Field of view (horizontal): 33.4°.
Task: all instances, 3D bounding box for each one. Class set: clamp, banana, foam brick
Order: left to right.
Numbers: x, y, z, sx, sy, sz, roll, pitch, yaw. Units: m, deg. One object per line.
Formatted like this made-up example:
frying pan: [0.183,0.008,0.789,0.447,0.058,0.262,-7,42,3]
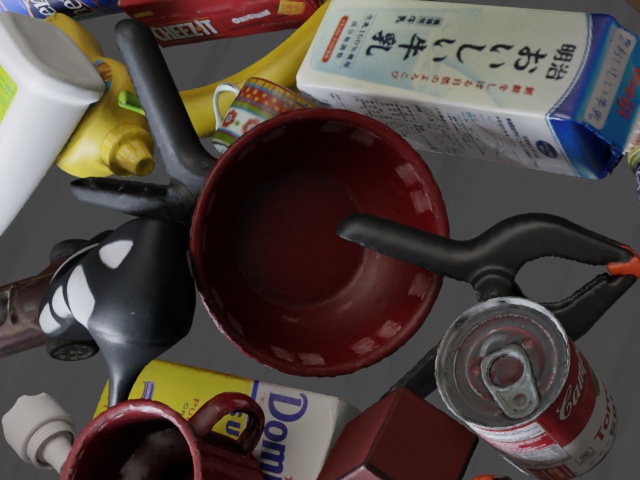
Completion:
clamp: [-0.094,-0.026,0.736,0.210,0.036,0.165,49,136,12]
banana: [-0.044,-0.120,0.777,0.198,0.069,0.037,-26,63,5]
foam brick: [0.039,0.123,0.573,0.051,0.053,0.078,-60,7,-33]
clamp: [0.092,0.021,0.609,0.172,0.120,0.039,-22,10,14]

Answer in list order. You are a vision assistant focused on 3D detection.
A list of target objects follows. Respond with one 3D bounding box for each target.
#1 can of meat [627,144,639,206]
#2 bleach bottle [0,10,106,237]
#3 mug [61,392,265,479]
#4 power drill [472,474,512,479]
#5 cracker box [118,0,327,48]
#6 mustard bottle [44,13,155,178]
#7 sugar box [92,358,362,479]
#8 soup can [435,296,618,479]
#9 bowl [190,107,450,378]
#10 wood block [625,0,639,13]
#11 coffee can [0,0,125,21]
can of meat: [0.222,-0.013,0.569,0.102,0.057,0.084,-12,61,25]
bleach bottle: [-0.262,-0.046,0.828,0.251,0.067,0.103,-56,51,21]
mug: [-0.074,0.132,0.587,0.093,0.081,0.117,39,92,35]
power drill: [0.122,0.213,0.502,0.188,0.057,0.184,27,76,35]
cracker box: [-0.055,-0.268,0.865,0.164,0.072,0.213,-2,64,30]
mustard bottle: [-0.187,-0.104,0.856,0.096,0.058,0.192,-51,51,3]
sugar box: [-0.065,0.130,0.662,0.177,0.048,0.093,5,68,34]
soup can: [0.109,0.080,0.552,0.069,0.102,0.068,-14,58,23]
bowl: [-0.004,0.001,0.659,0.162,0.162,0.055,-55,14,-7]
wood block: [0.194,-0.230,0.686,0.091,0.090,0.206,-39,52,6]
coffee can: [-0.208,-0.240,0.917,0.140,0.102,0.103,-4,62,28]
